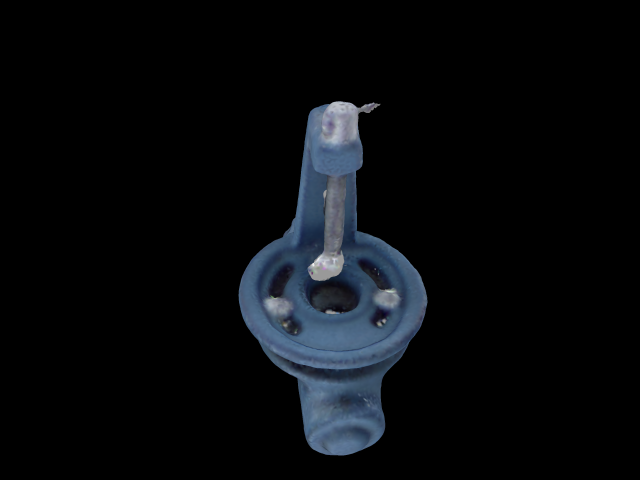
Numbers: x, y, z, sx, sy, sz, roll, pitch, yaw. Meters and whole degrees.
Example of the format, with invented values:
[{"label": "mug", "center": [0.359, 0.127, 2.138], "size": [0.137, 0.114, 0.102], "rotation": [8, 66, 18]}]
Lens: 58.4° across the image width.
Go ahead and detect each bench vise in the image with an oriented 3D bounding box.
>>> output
[{"label": "bench vise", "center": [-0.007, 0.004, 0.396], "size": [0.122, 0.220, 0.206], "rotation": [-12, 28, -22]}]
